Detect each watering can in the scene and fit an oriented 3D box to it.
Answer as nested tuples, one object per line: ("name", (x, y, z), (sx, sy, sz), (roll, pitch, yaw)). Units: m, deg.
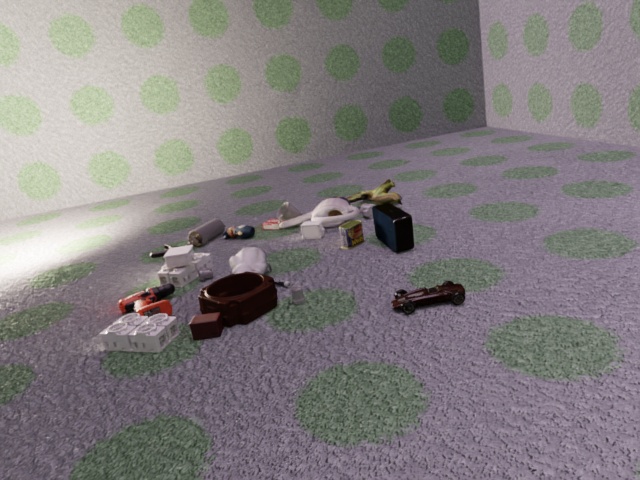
("watering can", (0.007, -0.113, 2.239), (0.347, 0.103, 0.227), (-6, 17, 10))

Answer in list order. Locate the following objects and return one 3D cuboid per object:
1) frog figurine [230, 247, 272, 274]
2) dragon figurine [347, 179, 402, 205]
("frog figurine", (-0.247, 0.089, 1.743), (0.138, 0.121, 0.160), (18, 14, 17))
("dragon figurine", (0.238, -0.191, 2.349), (0.242, 0.121, 0.413), (-14, 8, 5))
